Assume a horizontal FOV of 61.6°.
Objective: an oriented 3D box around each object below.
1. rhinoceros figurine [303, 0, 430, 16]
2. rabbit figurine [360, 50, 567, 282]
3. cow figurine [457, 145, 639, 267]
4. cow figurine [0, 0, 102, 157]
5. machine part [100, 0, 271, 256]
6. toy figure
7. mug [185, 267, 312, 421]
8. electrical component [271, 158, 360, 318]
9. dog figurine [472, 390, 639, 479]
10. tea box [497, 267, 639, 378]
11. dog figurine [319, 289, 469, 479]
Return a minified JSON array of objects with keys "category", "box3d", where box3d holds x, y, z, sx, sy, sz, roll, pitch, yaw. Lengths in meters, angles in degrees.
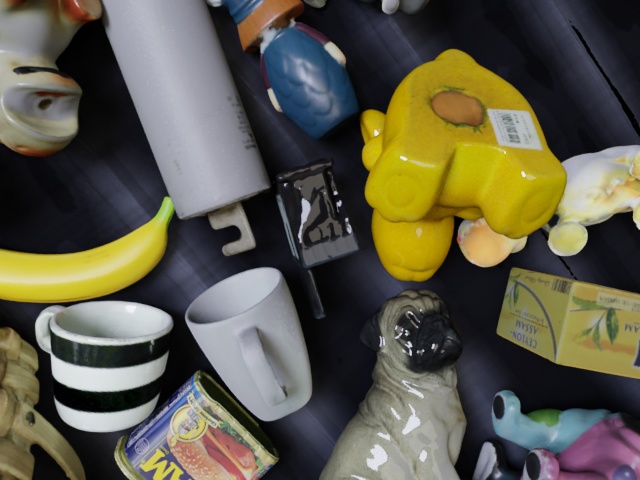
[{"category":"rhinoceros figurine","box3d":[0.003,-0.230,0.392,0.190,0.112,0.073,32,87,-3]},{"category":"rabbit figurine","box3d":[0.075,-0.043,0.409,0.122,0.173,0.162,-5,51,-10]},{"category":"cow figurine","box3d":[0.196,-0.031,0.459,0.167,0.098,0.068,-17,104,11]},{"category":"cow figurine","box3d":[-0.216,-0.150,0.366,0.127,0.085,0.195,-21,84,32]},{"category":"machine part","box3d":[-0.098,-0.105,0.401,0.079,0.079,0.243,-20,97,-8]},{"category":"toy figure","box3d":[-0.029,-0.151,0.420,0.064,0.058,0.154,-35,95,-12]},{"category":"mug","box3d":[-0.043,0.089,0.416,0.081,0.110,0.107,-28,112,-11]},{"category":"electrical component","box3d":[-0.001,-0.001,0.427,0.048,0.075,0.119,-19,93,-8]},{"category":"dog figurine","box3d":[0.256,0.211,0.453,0.219,0.108,0.191,7,106,-4]},{"category":"tea box","box3d":[0.257,0.076,0.466,0.170,0.098,0.068,11,92,-9]},{"category":"dog figurine","box3d":[0.048,0.149,0.447,0.172,0.121,0.190,-16,83,-11]}]
